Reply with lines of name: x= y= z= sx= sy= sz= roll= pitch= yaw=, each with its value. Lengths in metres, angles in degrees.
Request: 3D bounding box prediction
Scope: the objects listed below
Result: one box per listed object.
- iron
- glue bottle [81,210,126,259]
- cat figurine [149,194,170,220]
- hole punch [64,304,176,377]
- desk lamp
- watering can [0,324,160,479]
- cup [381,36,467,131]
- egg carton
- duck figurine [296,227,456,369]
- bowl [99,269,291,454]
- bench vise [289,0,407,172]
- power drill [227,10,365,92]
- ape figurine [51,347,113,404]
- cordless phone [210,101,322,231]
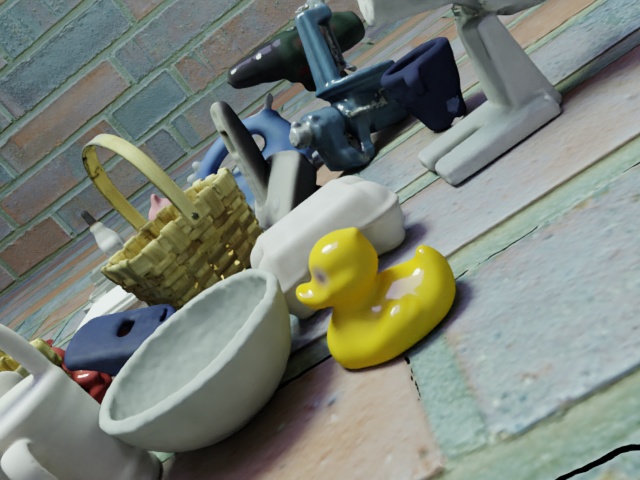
iron: x=-0.130 y=-0.117 z=0.948 sx=0.258 sy=0.142 sz=0.118 roll=-39 pitch=19 yaw=-5
glue bottle: x=-0.323 y=0.020 z=0.924 sx=0.037 sy=0.173 sz=0.078 roll=-41 pitch=19 yaw=-10
cat figurine: x=-0.279 y=-0.026 z=1.043 sx=0.067 sy=0.118 sz=0.128 roll=-30 pitch=20 yaw=22
hole punch: x=-0.201 y=0.111 z=0.616 sx=0.101 sy=0.091 sz=0.108 roll=-35 pitch=19 yaw=7
desk lamp: x=0.141 y=-0.198 z=0.532 sx=0.203 sy=0.214 sz=0.117 roll=-36 pitch=19 yaw=3
watering can: x=-0.224 y=0.141 z=0.421 sx=0.172 sy=0.194 sz=0.101 roll=-20 pitch=25 yaw=42
cup: x=0.132 y=-0.175 z=0.680 sx=0.091 sy=0.095 sz=0.118 roll=-29 pitch=20 yaw=24
egg carton: x=0.005 y=0.002 z=0.533 sx=0.150 sy=0.069 sz=0.107 roll=-39 pitch=19 yaw=-4
duck figurine: x=0.033 y=0.028 z=0.392 sx=0.104 sy=0.086 sz=0.077 roll=-33 pitch=19 yaw=13
bowl: x=-0.081 y=0.102 z=0.443 sx=0.167 sy=0.075 sz=0.167 roll=-33 pitch=19 yaw=13
bench vise: x=0.025 y=-0.220 z=0.786 sx=0.121 sy=0.220 sz=0.208 roll=-21 pitch=25 yaw=41
power drill: x=-0.003 y=-0.249 z=0.924 sx=0.230 sy=0.209 sz=0.075 roll=-39 pitch=19 yaw=-5
ape figurine: x=-0.282 y=0.160 z=0.646 sx=0.077 sy=0.092 sz=0.076 roll=-27 pitch=21 yaw=28
cordless phone: x=-0.077 y=-0.100 z=0.743 sx=0.094 sy=0.185 sz=0.147 roll=-44 pitch=20 yaw=-17
